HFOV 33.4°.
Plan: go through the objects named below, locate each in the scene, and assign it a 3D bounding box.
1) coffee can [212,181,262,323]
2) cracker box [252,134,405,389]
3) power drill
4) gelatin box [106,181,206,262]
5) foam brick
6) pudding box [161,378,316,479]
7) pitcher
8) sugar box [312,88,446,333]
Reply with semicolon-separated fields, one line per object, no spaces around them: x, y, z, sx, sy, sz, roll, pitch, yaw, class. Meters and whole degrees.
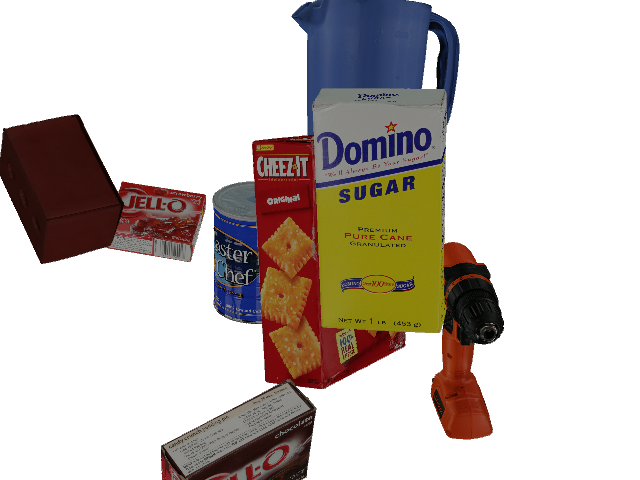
-0.076;0.013;1.268;0.103;0.140;0.103;2;26;-1;coffee can
0.015;0.011;0.973;0.072;0.214;0.163;3;9;31;cracker box
0.157;0.115;1.143;0.057;0.188;0.184;-2;24;-3;power drill
-0.165;-0.020;1.068;0.089;0.030;0.073;10;45;0;gelatin box
-0.170;-0.034;0.695;0.051;0.078;0.053;-17;-26;-30;foam brick
-0.060;0.160;0.773;0.113;0.090;0.039;-27;55;-29;pudding box
0.056;-0.137;1.144;0.149;0.243;0.144;6;9;24;pitcher
0.044;-0.021;0.776;0.093;0.176;0.048;1;25;11;sugar box
